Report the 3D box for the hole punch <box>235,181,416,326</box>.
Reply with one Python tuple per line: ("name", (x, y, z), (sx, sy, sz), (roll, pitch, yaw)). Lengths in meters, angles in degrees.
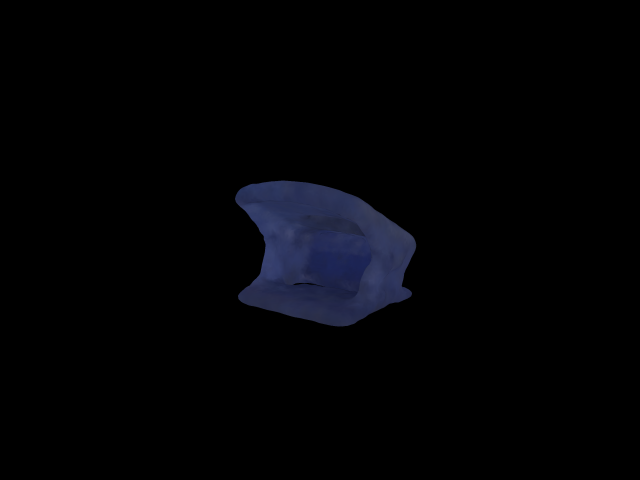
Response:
("hole punch", (0.004, 0.001, 0.400), (0.108, 0.091, 0.101), (8, 14, 35))
